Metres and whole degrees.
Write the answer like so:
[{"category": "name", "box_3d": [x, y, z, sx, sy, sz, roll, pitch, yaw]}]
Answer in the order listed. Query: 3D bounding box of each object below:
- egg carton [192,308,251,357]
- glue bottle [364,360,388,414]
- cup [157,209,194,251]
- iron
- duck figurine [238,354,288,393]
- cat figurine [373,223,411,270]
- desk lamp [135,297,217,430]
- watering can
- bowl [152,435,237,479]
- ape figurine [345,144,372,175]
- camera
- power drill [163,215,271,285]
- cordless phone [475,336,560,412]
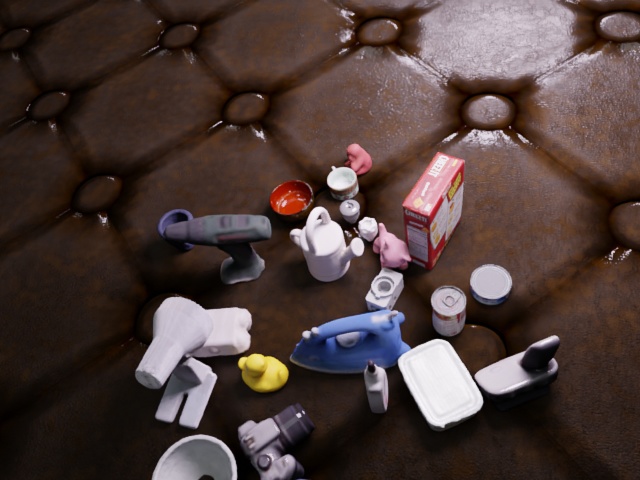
[{"category": "egg carton", "box_3d": [-0.225, 0.207, 1.268, 0.150, 0.069, 0.107, -7, 55, 7]}, {"category": "glue bottle", "box_3d": [0.105, 0.269, 1.092, 0.037, 0.173, 0.078, -4, 55, 9]}, {"category": "cup", "box_3d": [-0.339, -0.008, 1.425, 0.092, 0.095, 0.117, -35, 56, -12]}, {"category": "iron", "box_3d": [0.051, 0.199, 1.171, 0.258, 0.142, 0.118, -12, 54, 4]}, {"category": "duck figurine", "box_3d": [-0.121, 0.270, 1.193, 0.104, 0.086, 0.077, 7, 58, 17]}, {"category": "cat figurine", "box_3d": [0.159, 0.019, 1.287, 0.067, 0.118, 0.127, -20, 54, -2]}, {"category": "desk lamp", "box_3d": [-0.287, 0.249, 1.164, 0.117, 0.214, 0.203, 6, 58, 16]}, {"category": "watering can", "box_3d": [0.013, 0.003, 1.282, 0.172, 0.194, 0.101, -4, 55, 10]}, {"category": "bowl", "box_3d": [-0.229, 0.464, 1.089, 0.167, 0.075, 0.167, -6, 55, 8]}, {"category": "ape figurine", "box_3d": [0.093, -0.213, 1.476, 0.076, 0.092, 0.078, 4, 57, 15]}, {"category": "camera", "box_3d": [-0.073, 0.386, 1.094, 0.137, 0.101, 0.142, -33, 56, -11]}, {"category": "power drill", "box_3d": [-0.215, 0.016, 1.312, 0.229, 0.209, 0.075, -12, 54, 4]}, {"category": "cordless phone", "box_3d": [0.366, 0.231, 1.054, 0.147, 0.185, 0.094, -24, 54, -5]}]
